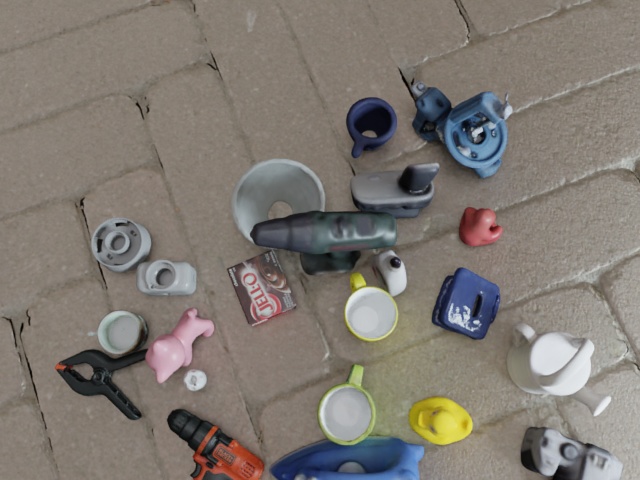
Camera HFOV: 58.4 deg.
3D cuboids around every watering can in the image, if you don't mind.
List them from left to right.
[{"bbox_3d":[0.383,0.201,0.914,0.172,0.194,0.101,26,78,6],"label":"watering can"}]

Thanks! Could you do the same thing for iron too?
[{"bbox_3d":[0.042,0.376,0.901,0.258,0.141,0.119,0,77,0],"label":"iron"}]

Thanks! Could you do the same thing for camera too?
[{"bbox_3d":[0.398,0.389,0.919,0.143,0.101,0.137,21,78,5],"label":"camera"}]

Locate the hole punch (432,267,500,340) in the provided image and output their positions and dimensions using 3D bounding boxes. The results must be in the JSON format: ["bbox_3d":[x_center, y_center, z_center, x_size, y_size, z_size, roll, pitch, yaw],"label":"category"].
[{"bbox_3d":[0.258,0.110,0.988,0.101,0.091,0.109,20,78,5],"label":"hole punch"}]

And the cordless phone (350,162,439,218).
[{"bbox_3d":[0.129,-0.102,0.989,0.147,0.185,0.094,-7,77,-1],"label":"cordless phone"}]

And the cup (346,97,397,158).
[{"bbox_3d":[0.087,-0.191,1.056,0.091,0.095,0.118,24,78,6],"label":"cup"}]

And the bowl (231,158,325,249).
[{"bbox_3d":[-0.073,-0.059,1.036,0.167,0.075,0.167,0,77,0],"label":"bowl"}]

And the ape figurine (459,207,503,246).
[{"bbox_3d":[0.287,-0.029,1.020,0.076,0.092,0.078,-32,79,-7],"label":"ape figurine"}]

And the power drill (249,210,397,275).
[{"bbox_3d":[0.009,0.003,0.953,0.229,0.208,0.075,-7,77,-1],"label":"power drill"}]

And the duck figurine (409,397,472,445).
[{"bbox_3d":[0.203,0.301,0.947,0.104,0.086,0.077,10,77,2],"label":"duck figurine"}]

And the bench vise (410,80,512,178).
[{"bbox_3d":[0.241,-0.207,0.995,0.207,0.220,0.121,25,78,6],"label":"bench vise"}]

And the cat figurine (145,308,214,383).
[{"bbox_3d":[-0.243,0.173,0.961,0.067,0.118,0.128,31,79,7],"label":"cat figurine"}]

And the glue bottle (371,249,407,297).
[{"bbox_3d":[0.119,0.049,0.960,0.037,0.173,0.078,-29,78,-6],"label":"glue bottle"}]
